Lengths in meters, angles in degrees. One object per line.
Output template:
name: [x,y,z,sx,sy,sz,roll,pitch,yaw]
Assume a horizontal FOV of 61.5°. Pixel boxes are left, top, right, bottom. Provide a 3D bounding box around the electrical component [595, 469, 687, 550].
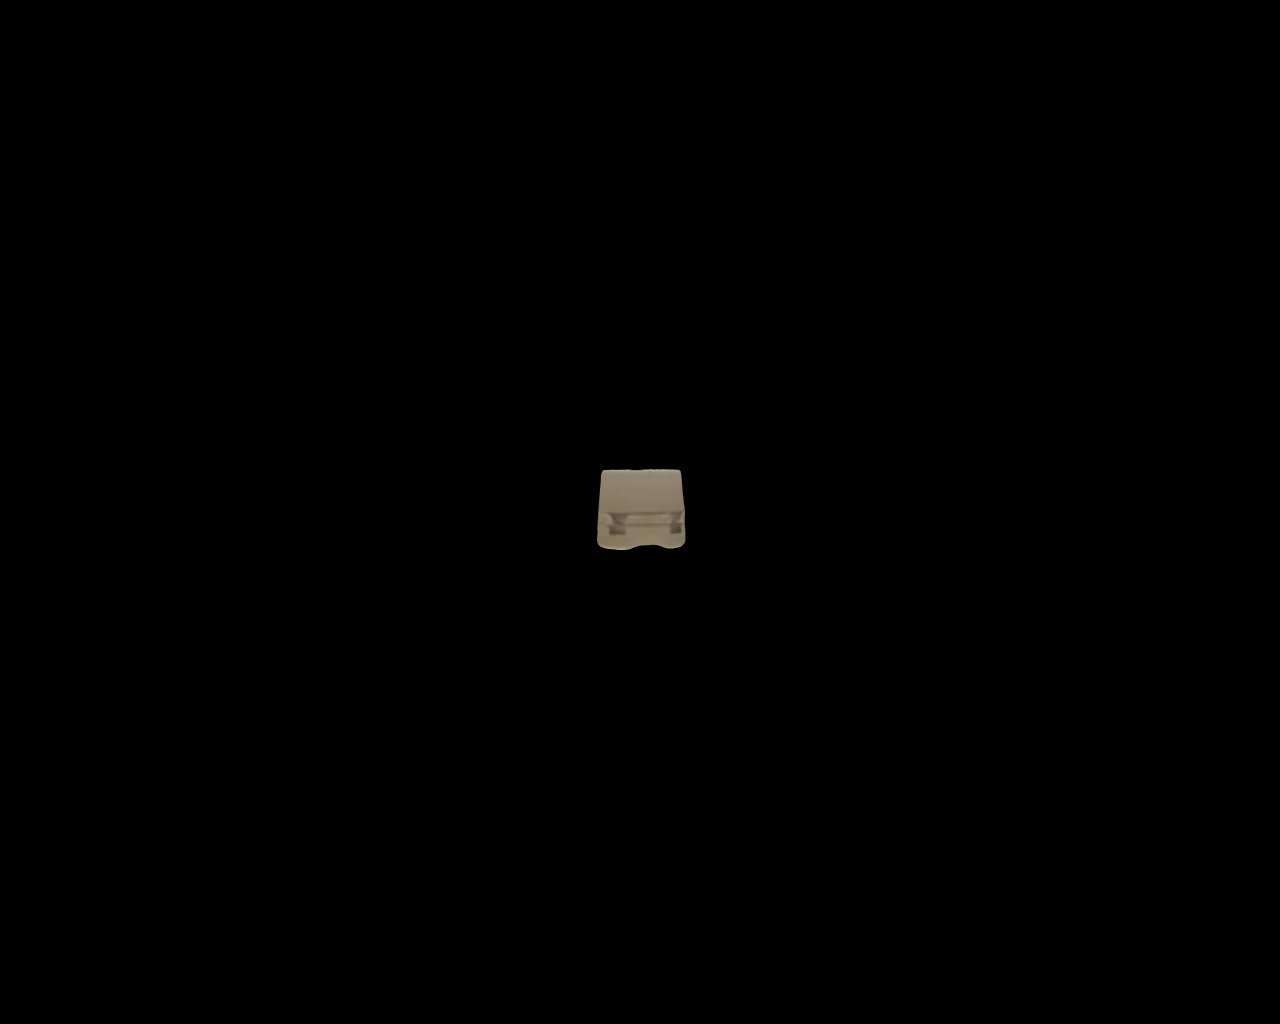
electrical component: [0.001,-0.003,0.650,0.055,0.047,0.055,0,2,0]
